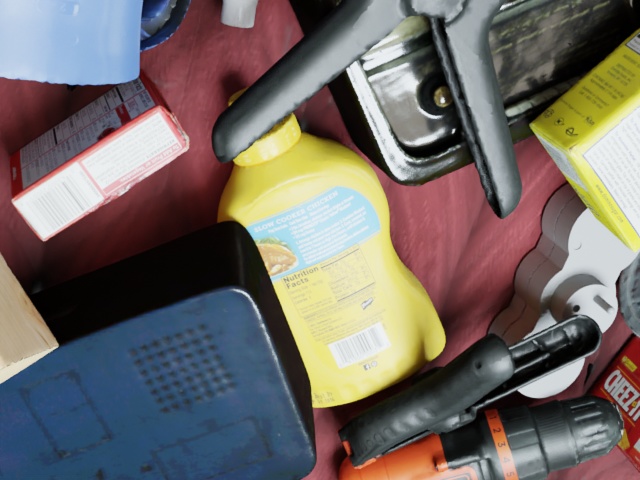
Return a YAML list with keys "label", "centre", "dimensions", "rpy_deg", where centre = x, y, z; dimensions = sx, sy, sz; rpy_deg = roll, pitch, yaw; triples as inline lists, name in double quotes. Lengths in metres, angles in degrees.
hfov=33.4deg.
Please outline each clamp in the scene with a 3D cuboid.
- label: "clamp"
  centre: [0.070, 0.090, 0.610]
  dimensions: [0.172, 0.039, 0.120]
  rpy_deg: [-35, 155, 26]
- label: "clamp"
  centre: [0.057, -0.111, 0.508]
  dimensions: [0.164, 0.036, 0.210]
  rpy_deg: [17, 106, -22]

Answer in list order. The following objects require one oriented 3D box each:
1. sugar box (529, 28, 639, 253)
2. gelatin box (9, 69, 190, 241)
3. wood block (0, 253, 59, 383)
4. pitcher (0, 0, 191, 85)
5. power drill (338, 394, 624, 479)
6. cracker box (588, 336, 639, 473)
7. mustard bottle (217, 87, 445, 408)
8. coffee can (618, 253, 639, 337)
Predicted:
- label: "sugar box"
  centre: [0.205, -0.084, 0.561]
  dimensions: [0.176, 0.048, 0.093]
  rpy_deg: [-42, 129, 4]
- label: "gelatin box"
  centre: [-0.114, -0.045, 0.548]
  dimensions: [0.089, 0.073, 0.030]
  rpy_deg: [-33, 117, -2]
- label: "wood block"
  centre: [-0.218, -0.012, 0.476]
  dimensions: [0.090, 0.091, 0.206]
  rpy_deg: [-32, 90, 0]
- label: "pitcher"
  centre: [-0.120, -0.195, 0.466]
  dimensions: [0.145, 0.149, 0.243]
  rpy_deg: [11, 105, -4]
- label: "power drill"
  centre: [0.121, 0.195, 0.708]
  dimensions: [0.184, 0.057, 0.187]
  rpy_deg: [-15, 113, 6]
- label: "cracker box"
  centre: [0.299, 0.166, 0.700]
  dimensions: [0.213, 0.164, 0.072]
  rpy_deg: [29, 103, -24]
- label: "mustard bottle"
  centre: [-0.004, 0.001, 0.605]
  dimensions: [0.096, 0.058, 0.191]
  rpy_deg: [-23, 116, 4]
- label: "coffee can"
  centre: [0.276, 0.046, 0.679]
  dimensions: [0.140, 0.103, 0.103]
  rpy_deg: [29, 101, -24]
